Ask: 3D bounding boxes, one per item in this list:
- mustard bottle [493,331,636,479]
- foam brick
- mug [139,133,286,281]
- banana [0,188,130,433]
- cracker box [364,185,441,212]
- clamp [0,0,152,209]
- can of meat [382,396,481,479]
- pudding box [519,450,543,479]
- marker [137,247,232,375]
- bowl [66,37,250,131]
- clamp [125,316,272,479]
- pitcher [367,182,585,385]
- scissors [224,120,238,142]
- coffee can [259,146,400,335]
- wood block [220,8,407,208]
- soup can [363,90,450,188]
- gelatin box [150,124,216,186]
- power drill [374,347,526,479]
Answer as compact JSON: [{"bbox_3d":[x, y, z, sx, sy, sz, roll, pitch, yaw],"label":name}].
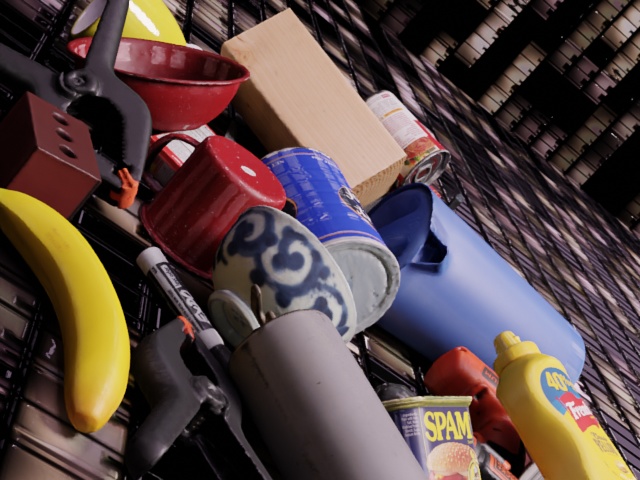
[{"bbox_3d":[0.190,0.151,0.848,0.096,0.058,0.192,22,31,-47],"label":"mustard bottle"},{"bbox_3d":[-0.187,-0.053,0.719,0.052,0.051,0.078,29,21,-36],"label":"foam brick"},{"bbox_3d":[-0.089,-0.036,0.836,0.117,0.082,0.093,44,17,7],"label":"mug"},{"bbox_3d":[-0.150,0.034,0.621,0.069,0.037,0.198,-3,43,-41],"label":"banana"},{"bbox_3d":[0.031,-0.094,1.262,0.214,0.072,0.164,43,17,8],"label":"cracker box"},{"bbox_3d":[-0.181,-0.117,0.818,0.164,0.036,0.210,-25,68,-31],"label":"clamp"},{"bbox_3d":[0.068,0.151,0.716,0.101,0.058,0.084,13,65,-56],"label":"can of meat"},{"bbox_3d":[0.213,0.202,0.991,0.113,0.039,0.090,34,17,-29],"label":"pudding box"},{"bbox_3d":[-0.088,0.053,0.730,0.121,0.020,0.020,51,19,27],"label":"marker"},{"bbox_3d":[-0.145,-0.135,0.941,0.162,0.055,0.162,9,19,-3],"label":"bowl"},{"bbox_3d":[-0.065,0.108,0.618,0.120,0.039,0.171,48,11,-25],"label":"clamp"},{"bbox_3d":[0.133,0.065,1.028,0.242,0.145,0.149,39,29,-23],"label":"pitcher"},{"bbox_3d":[-0.107,-0.098,1.064,0.096,0.016,0.202,32,19,-28],"label":"scissors"},{"bbox_3d":[-0.006,0.001,0.893,0.102,0.103,0.140,28,21,-37],"label":"coffee can"},{"bbox_3d":[-0.012,-0.127,1.126,0.206,0.090,0.090,53,-20,14],"label":"wood block"},{"bbox_3d":[0.084,-0.106,1.167,0.102,0.069,0.068,50,19,22],"label":"soup can"},{"bbox_3d":[-0.107,-0.062,0.934,0.073,0.030,0.089,45,28,11],"label":"gelatin box"},{"bbox_3d":[0.116,0.156,0.863,0.184,0.057,0.187,44,20,-5],"label":"power drill"}]
